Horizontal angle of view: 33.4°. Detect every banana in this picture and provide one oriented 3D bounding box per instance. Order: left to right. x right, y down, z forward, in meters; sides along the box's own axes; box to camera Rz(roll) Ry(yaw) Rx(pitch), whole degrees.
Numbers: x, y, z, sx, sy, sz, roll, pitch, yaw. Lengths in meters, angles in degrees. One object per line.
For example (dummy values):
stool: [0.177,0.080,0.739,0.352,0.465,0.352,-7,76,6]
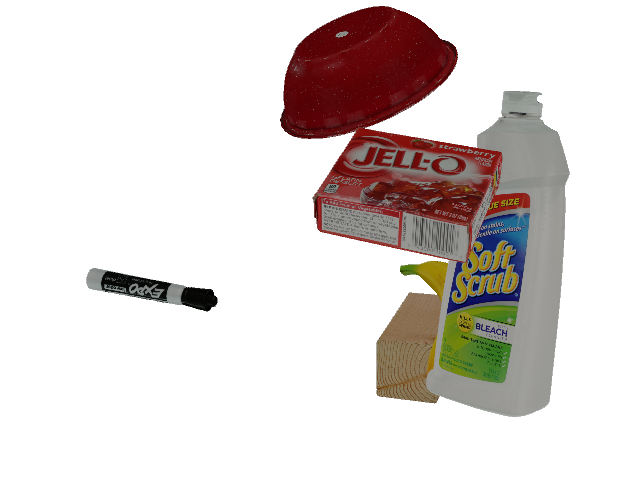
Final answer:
banana: [0.128,0.072,1.072,0.070,0.037,0.198,-30,27,12]

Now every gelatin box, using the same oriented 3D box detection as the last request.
gelatin box: [0.050,-0.028,0.598,0.089,0.030,0.073,13,40,17]

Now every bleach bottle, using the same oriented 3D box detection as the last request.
bleach bottle: [0.144,0.007,0.852,0.103,0.251,0.067,13,15,41]

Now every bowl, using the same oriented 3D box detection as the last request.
bowl: [0.030,-0.151,0.895,0.162,0.055,0.162,-21,27,11]

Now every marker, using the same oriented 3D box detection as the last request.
marker: [-0.143,0.042,0.909,0.121,0.020,0.020,9,3,21]

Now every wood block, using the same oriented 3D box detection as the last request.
wood block: [0.151,0.155,1.586,0.091,0.090,0.205,5,18,16]
